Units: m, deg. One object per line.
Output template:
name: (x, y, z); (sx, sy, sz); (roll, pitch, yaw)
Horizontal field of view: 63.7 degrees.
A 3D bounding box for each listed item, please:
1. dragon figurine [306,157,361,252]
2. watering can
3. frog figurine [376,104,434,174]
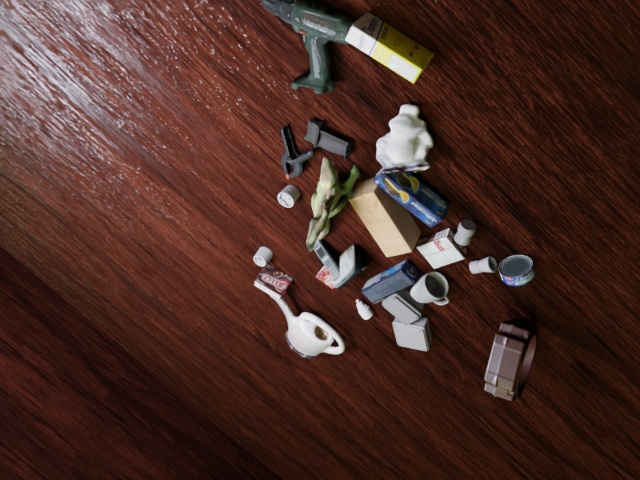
dragon figurine: (0.004, -0.071, 1.412); (0.122, 0.400, 0.248); (21, 44, 9)
watering can: (-0.066, 0.324, 1.919); (0.348, 0.106, 0.219); (35, -40, 0)
frog figurine: (0.202, -0.242, 1.242); (0.137, 0.159, 0.123); (-4, 0, 26)
